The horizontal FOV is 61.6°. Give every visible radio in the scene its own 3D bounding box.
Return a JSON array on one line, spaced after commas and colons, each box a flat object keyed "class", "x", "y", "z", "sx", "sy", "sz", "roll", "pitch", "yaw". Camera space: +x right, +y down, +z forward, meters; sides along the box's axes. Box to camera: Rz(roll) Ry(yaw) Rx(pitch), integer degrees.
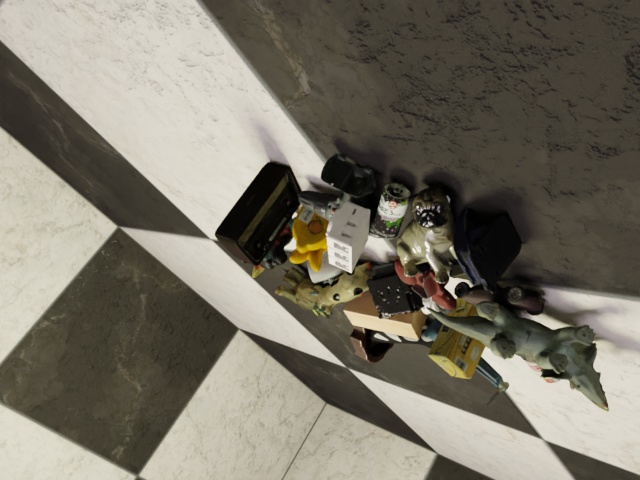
[{"class": "radio", "x": -0.137, "y": -0.059, "z": 1.272, "sx": 0.073, "sy": 0.229, "sz": 0.131, "roll": 22, "pitch": 157, "yaw": 30}]

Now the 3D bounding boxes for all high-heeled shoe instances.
[{"class": "high-heeled shoe", "x": 0.272, "y": 0.308, "z": 1.567, "sx": 0.248, "sy": 0.145, "sz": 0.086, "roll": 44, "pitch": -168, "yaw": -3}]

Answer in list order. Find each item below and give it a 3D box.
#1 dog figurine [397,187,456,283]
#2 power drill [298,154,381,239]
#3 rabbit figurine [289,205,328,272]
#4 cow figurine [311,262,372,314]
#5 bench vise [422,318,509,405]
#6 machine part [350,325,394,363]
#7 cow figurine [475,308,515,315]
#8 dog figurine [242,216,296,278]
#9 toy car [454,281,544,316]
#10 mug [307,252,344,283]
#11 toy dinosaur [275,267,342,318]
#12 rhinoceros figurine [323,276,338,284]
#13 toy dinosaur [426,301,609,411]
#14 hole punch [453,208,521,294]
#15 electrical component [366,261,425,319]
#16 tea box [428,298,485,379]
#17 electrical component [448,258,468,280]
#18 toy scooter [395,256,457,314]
[{"class": "dog figurine", "x": 0.201, "y": -0.030, "z": 1.065, "sx": 0.173, "sy": 0.121, "sz": 0.190, "roll": 8, "pitch": 133, "yaw": 42}, {"class": "power drill", "x": 0.044, "y": -0.091, "z": 1.153, "sx": 0.232, "sy": 0.086, "sz": 0.207, "roll": 26, "pitch": 153, "yaw": 14}, {"class": "rabbit figurine", "x": -0.003, "y": -0.004, "z": 1.341, "sx": 0.122, "sy": 0.162, "sz": 0.173, "roll": 19, "pitch": 174, "yaw": 10}, {"class": "cow figurine", "x": 0.060, "y": 0.136, "z": 1.454, "sx": 0.195, "sy": 0.127, "sz": 0.085, "roll": -41, "pitch": 68, "yaw": 56}, {"class": "bench vise", "x": 0.391, "y": 0.302, "z": 1.410, "sx": 0.241, "sy": 0.129, "sz": 0.223, "roll": 42, "pitch": 173, "yaw": 31}, {"class": "machine part", "x": 0.166, "y": 0.281, "z": 1.640, "sx": 0.056, "sy": 0.179, "sz": 0.179, "roll": 16, "pitch": 152, "yaw": 45}, {"class": "cow figurine", "x": 0.437, "y": 0.207, "z": 1.249, "sx": 0.098, "sy": 0.068, "sz": 0.167, "roll": -5, "pitch": 138, "yaw": 49}, {"class": "dog figurine", "x": -0.142, "y": -0.013, "z": 1.391, "sx": 0.192, "sy": 0.219, "sz": 0.108, "roll": 20, "pitch": 151, "yaw": 30}, {"class": "toy car", "x": 0.382, "y": 0.120, "z": 1.158, "sx": 0.089, "sy": 0.053, "sz": 0.202, "roll": 24, "pitch": 167, "yaw": -33}, {"class": "mug", "x": 0.025, "y": 0.057, "z": 1.484, "sx": 0.107, "sy": 0.109, "sz": 0.080, "roll": -10, "pitch": 171, "yaw": 11}, {"class": "toy dinosaur", "x": -0.036, "y": 0.178, "z": 1.782, "sx": 0.198, "sy": 0.105, "sz": 0.471, "roll": 29, "pitch": 172, "yaw": -6}, {"class": "rhinoceros figurine", "x": 0.060, "y": 0.118, "z": 1.591, "sx": 0.112, "sy": 0.073, "sz": 0.190, "roll": 26, "pitch": 162, "yaw": 49}, {"class": "toy dinosaur", "x": 0.419, "y": 0.209, "z": 1.126, "sx": 0.405, "sy": 0.131, "sz": 0.192, "roll": 22, "pitch": 167, "yaw": 14}, {"class": "hole punch", "x": 0.292, "y": 0.014, "z": 0.990, "sx": 0.092, "sy": 0.116, "sz": 0.142, "roll": 22, "pitch": 157, "yaw": 48}, {"class": "electrical component", "x": 0.184, "y": 0.122, "z": 1.341, "sx": 0.115, "sy": 0.058, "sz": 0.134, "roll": -19, "pitch": 89, "yaw": 33}, {"class": "tea box", "x": 0.344, "y": 0.233, "z": 1.290, "sx": 0.098, "sy": 0.169, "sz": 0.068, "roll": 43, "pitch": 154, "yaw": -19}, {"class": "electrical component", "x": 0.316, "y": 0.057, "z": 1.137, "sx": 0.078, "sy": 0.045, "sz": 0.102, "roll": 8, "pitch": 165, "yaw": -12}, {"class": "toy scooter", "x": 0.233, "y": 0.078, "z": 1.198, "sx": 0.184, "sy": 0.075, "sz": 0.135, "roll": 46, "pitch": 171, "yaw": 32}]
